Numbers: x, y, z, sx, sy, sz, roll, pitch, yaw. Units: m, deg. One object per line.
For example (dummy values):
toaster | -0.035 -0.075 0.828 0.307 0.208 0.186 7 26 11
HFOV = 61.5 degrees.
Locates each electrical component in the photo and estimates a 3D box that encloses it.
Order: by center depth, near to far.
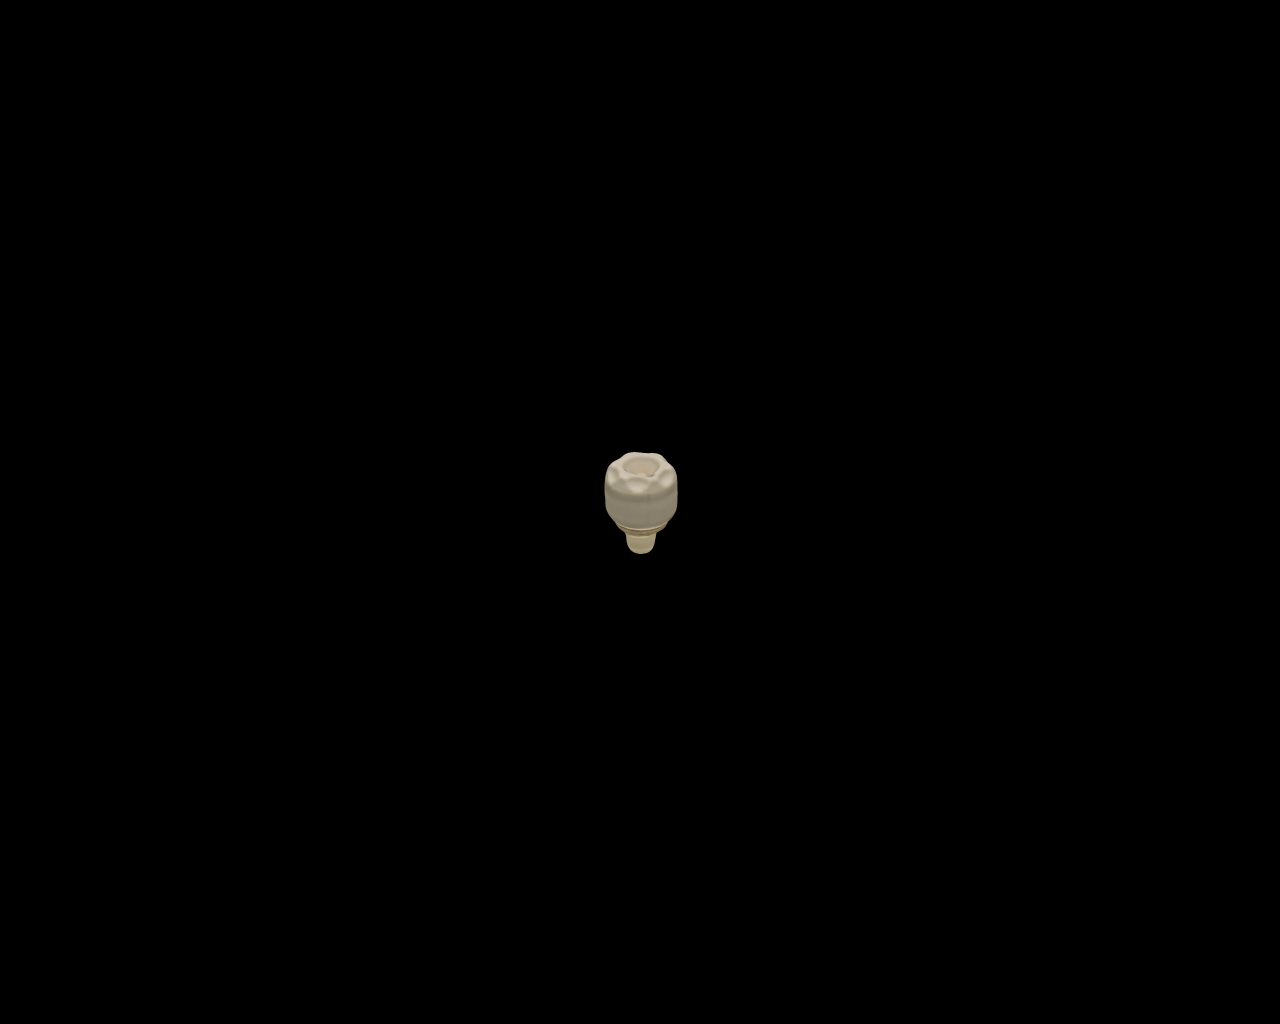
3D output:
electrical component | 0.001 -0.003 0.650 0.043 0.062 0.043 0 31 0
